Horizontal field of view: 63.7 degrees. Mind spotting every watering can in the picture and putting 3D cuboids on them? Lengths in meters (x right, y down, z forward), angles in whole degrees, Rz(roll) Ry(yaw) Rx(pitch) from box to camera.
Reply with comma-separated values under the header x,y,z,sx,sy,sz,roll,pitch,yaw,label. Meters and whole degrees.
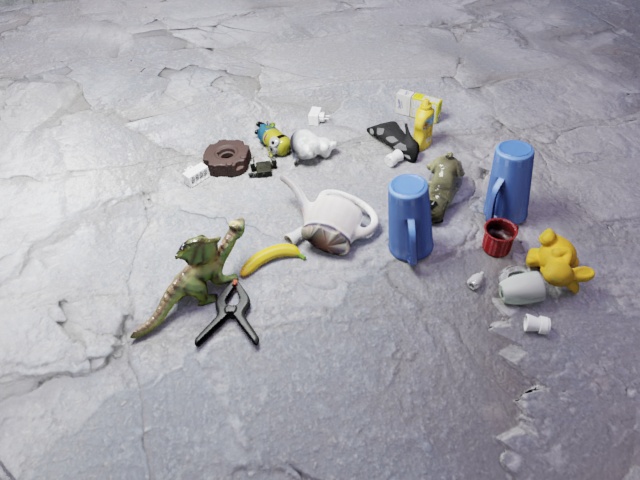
x,y,z,sx,sy,sz,roll,pitch,yaw,label
0.005,-0.079,1.567,0.348,0.101,0.229,20,49,7,watering can

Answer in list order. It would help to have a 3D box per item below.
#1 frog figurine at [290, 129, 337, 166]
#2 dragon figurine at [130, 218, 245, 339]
x,y,z,sx,sy,sz,roll,pitch,yaw,label
-0.022,-0.340,1.833,0.159,0.120,0.140,-11,25,9,frog figurine
-0.341,0.078,1.360,0.123,0.237,0.417,32,53,24,dragon figurine
